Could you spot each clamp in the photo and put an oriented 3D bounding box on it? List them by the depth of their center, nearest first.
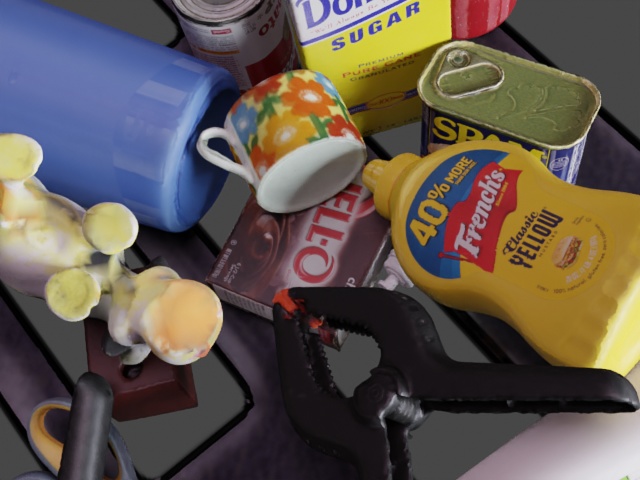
[{"bbox_3d":[0.047,0.079,0.540,0.164,0.036,0.210,-45,46,6],"label":"clamp"},{"bbox_3d":[-0.137,0.159,0.576,0.120,0.039,0.171,-41,64,14],"label":"clamp"}]

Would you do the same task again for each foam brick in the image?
[{"bbox_3d":[-0.110,0.064,0.645,0.053,0.051,0.078,-14,65,3],"label":"foam brick"}]

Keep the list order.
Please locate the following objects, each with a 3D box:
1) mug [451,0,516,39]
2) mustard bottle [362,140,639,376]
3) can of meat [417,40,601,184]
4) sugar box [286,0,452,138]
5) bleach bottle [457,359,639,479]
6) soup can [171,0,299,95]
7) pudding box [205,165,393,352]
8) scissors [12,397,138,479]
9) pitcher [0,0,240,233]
[{"bbox_3d":[0.081,-0.184,0.707,0.117,0.081,0.093,-19,65,0],"label":"mug"},{"bbox_3d":[0.096,-0.003,0.578,0.192,0.058,0.096,29,82,38],"label":"mustard bottle"},{"bbox_3d":[0.109,-0.062,0.644,0.102,0.084,0.057,22,60,17],"label":"can of meat"},{"bbox_3d":[0.030,-0.128,0.638,0.093,0.176,0.048,-17,64,0],"label":"sugar box"},{"bbox_3d":[0.111,0.149,0.559,0.251,0.102,0.068,-34,42,1],"label":"bleach bottle"},{"bbox_3d":[-0.055,-0.140,0.698,0.068,0.102,0.068,-3,66,7],"label":"soup can"},{"bbox_3d":[-0.004,0.001,0.663,0.090,0.039,0.113,21,71,17],"label":"pudding box"},{"bbox_3d":[-0.107,0.178,0.613,0.202,0.016,0.096,45,97,11],"label":"scissors"},{"bbox_3d":[-0.182,-0.080,0.687,0.243,0.149,0.144,19,46,13],"label":"pitcher"}]
